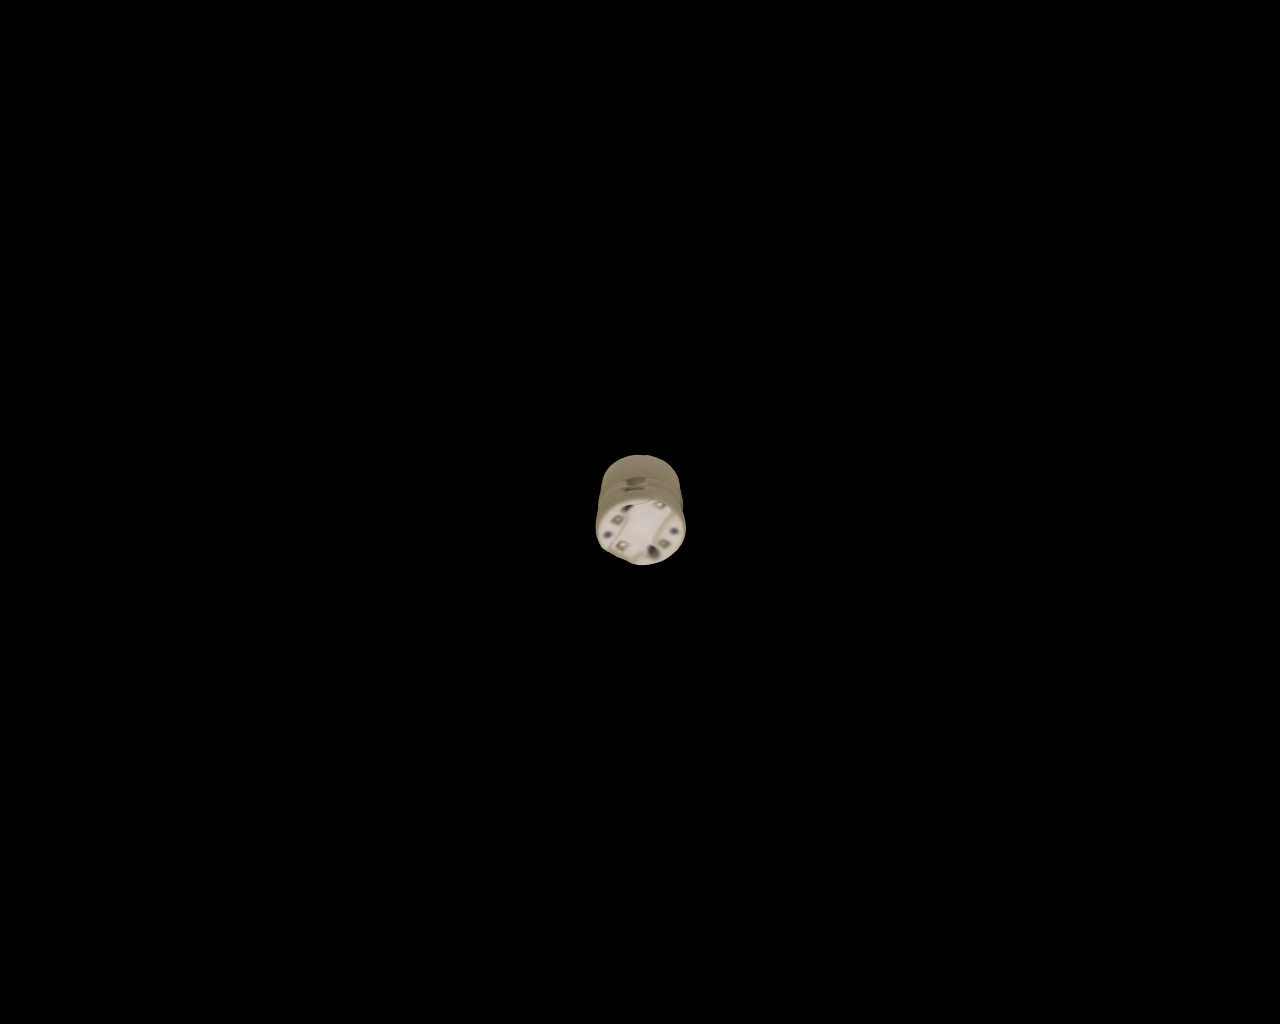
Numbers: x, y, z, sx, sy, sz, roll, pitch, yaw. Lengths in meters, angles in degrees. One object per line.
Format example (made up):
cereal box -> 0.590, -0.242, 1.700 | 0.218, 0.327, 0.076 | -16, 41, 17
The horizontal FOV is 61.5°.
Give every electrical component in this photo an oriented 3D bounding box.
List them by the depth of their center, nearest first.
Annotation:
electrical component -> 0.001, -0.003, 0.650 | 0.055, 0.055, 0.047 | 0, 41, 0
